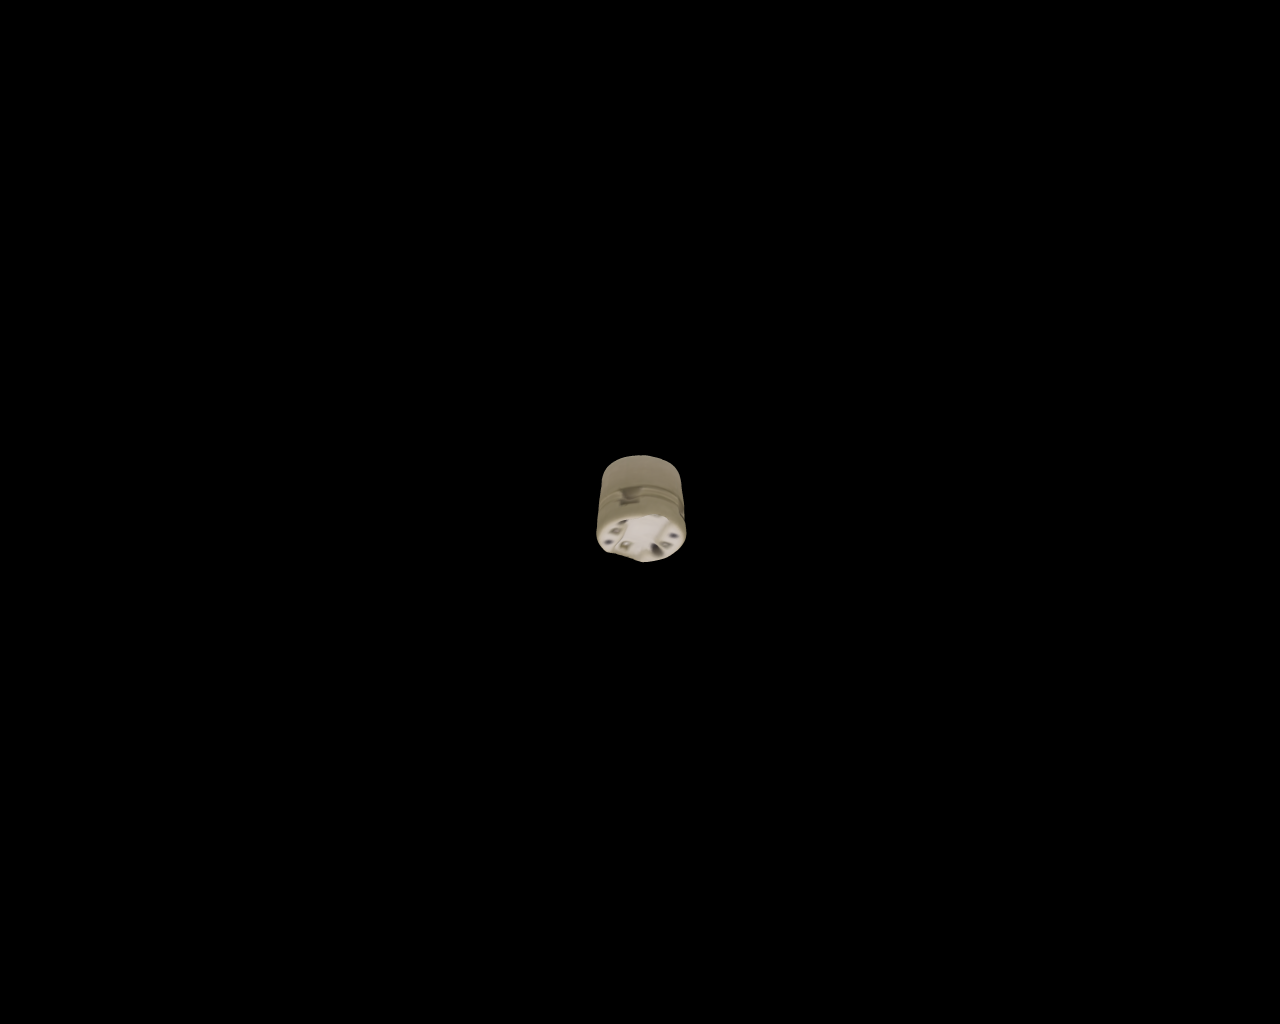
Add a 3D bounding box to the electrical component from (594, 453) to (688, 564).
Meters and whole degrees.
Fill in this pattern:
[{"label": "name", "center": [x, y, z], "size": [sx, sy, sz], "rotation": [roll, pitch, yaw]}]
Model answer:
[{"label": "electrical component", "center": [0.001, -0.003, 0.650], "size": [0.055, 0.047, 0.055], "rotation": [0, -35, 0]}]
